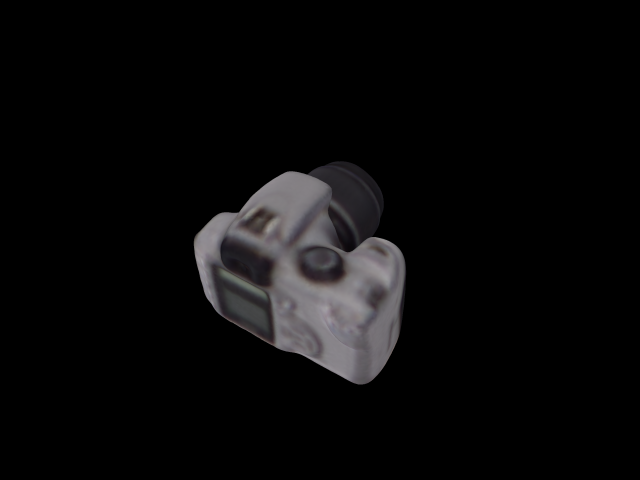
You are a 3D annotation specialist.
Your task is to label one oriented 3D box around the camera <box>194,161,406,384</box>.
[{"bbox_3d":[0.004,0.001,0.400,0.142,0.101,0.137,24,50,22],"label":"camera"}]
